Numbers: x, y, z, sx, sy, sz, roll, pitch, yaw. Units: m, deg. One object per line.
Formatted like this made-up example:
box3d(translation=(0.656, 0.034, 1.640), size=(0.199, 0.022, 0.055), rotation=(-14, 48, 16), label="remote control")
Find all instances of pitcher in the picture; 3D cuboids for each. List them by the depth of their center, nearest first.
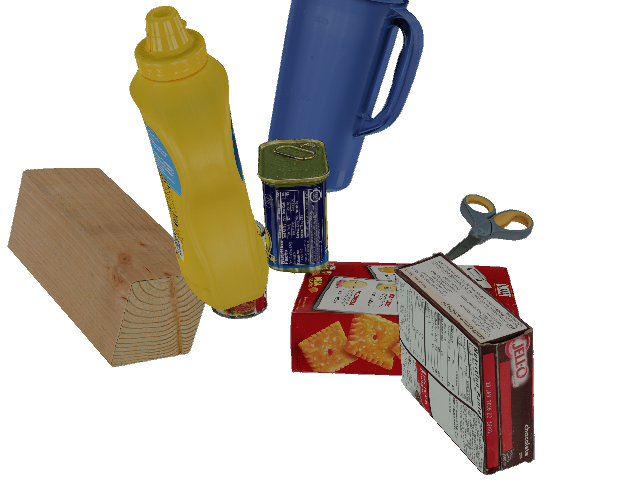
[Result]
box3d(translation=(0.018, -0.180, 1.239), size=(0.145, 0.243, 0.149), rotation=(9, 23, -12), label="pitcher")

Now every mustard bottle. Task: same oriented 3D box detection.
box3d(translation=(-0.077, -0.055, 0.658), size=(0.058, 0.191, 0.096), rotation=(-17, 40, -9), label="mustard bottle")

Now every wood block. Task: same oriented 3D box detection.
box3d(translation=(-0.203, 0.018, 1.009), size=(0.090, 0.091, 0.206), rotation=(-5, 34, -44), label="wood block")

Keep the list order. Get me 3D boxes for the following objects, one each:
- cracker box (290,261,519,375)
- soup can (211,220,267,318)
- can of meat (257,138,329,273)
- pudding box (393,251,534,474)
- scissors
box3d(translation=(0.084, 0.078, 1.071), size=(0.214, 0.072, 0.164), rotation=(2, 16, 5), label="cracker box")
box3d(translation=(-0.098, 0.032, 1.263), size=(0.068, 0.102, 0.068), rotation=(0, 25, 0), label="soup can")
box3d(translation=(-0.022, -0.030, 0.892), size=(0.057, 0.084, 0.102), rotation=(-3, 23, -2), label="can of meat")
box3d(translation=(0.085, 0.070, 0.637), size=(0.039, 0.090, 0.114), rotation=(-15, 27, -19), label="pudding box")
box3d(translation=(0.166, -0.016, 1.203), size=(0.201, 0.016, 0.096), rotation=(-13, 40, -45), label="scissors")
